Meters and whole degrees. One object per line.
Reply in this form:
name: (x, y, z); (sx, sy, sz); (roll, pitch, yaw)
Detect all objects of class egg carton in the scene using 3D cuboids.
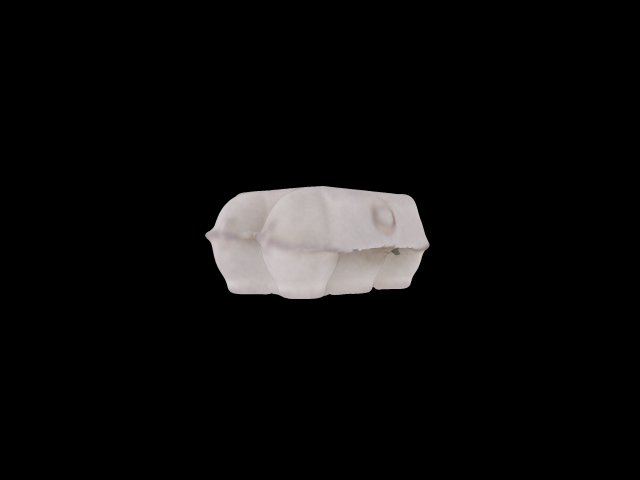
egg carton: (0.004, 0.001, 0.400); (0.107, 0.069, 0.151); (0, 0, 40)
